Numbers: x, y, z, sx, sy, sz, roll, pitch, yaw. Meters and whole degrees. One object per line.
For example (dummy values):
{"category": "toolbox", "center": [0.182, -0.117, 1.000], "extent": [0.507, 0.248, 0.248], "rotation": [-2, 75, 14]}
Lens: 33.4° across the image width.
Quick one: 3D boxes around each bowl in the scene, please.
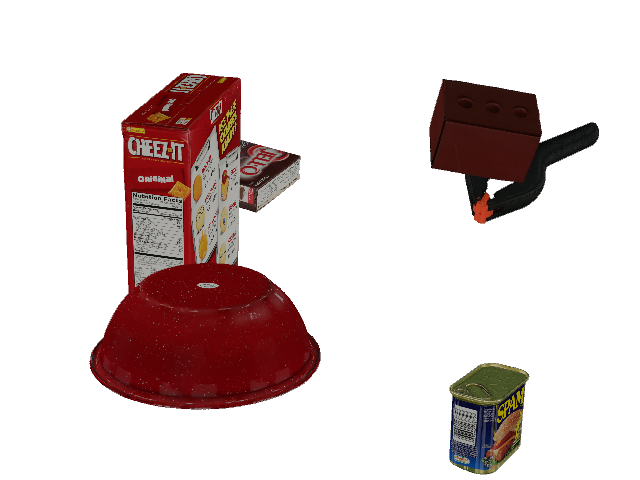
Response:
{"category": "bowl", "center": [-0.079, 0.056, 0.741], "extent": [0.162, 0.055, 0.162], "rotation": [1, 19, -1]}

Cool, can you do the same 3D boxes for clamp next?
{"category": "clamp", "center": [0.191, -0.089, 1.085], "extent": [0.120, 0.039, 0.171], "rotation": [29, 56, 30]}

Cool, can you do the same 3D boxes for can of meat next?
{"category": "can of meat", "center": [0.175, 0.186, 1.117], "extent": [0.058, 0.084, 0.101], "rotation": [11, 18, 31]}

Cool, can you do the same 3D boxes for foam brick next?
{"category": "foam brick", "center": [0.128, -0.085, 0.836], "extent": [0.078, 0.051, 0.053], "rotation": [9, 44, -4]}

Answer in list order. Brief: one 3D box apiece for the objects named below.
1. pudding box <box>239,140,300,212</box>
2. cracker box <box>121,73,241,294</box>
{"category": "pudding box", "center": [-0.089, -0.082, 1.335], "extent": [0.090, 0.039, 0.113], "rotation": [16, 34, 23]}
{"category": "cracker box", "center": [-0.129, -0.033, 1.012], "extent": [0.072, 0.214, 0.164], "rotation": [7, 25, 10]}
